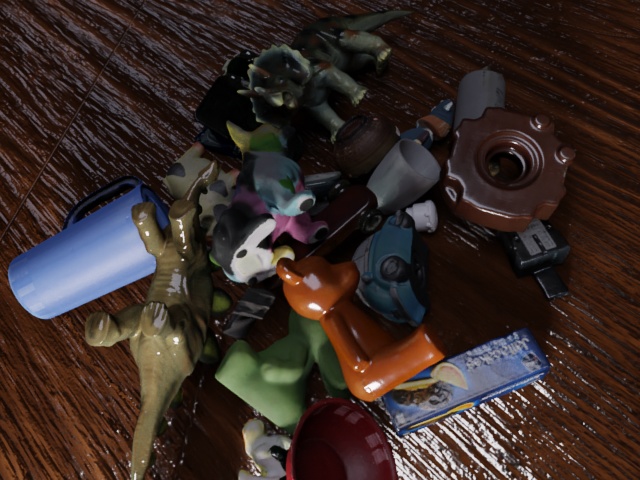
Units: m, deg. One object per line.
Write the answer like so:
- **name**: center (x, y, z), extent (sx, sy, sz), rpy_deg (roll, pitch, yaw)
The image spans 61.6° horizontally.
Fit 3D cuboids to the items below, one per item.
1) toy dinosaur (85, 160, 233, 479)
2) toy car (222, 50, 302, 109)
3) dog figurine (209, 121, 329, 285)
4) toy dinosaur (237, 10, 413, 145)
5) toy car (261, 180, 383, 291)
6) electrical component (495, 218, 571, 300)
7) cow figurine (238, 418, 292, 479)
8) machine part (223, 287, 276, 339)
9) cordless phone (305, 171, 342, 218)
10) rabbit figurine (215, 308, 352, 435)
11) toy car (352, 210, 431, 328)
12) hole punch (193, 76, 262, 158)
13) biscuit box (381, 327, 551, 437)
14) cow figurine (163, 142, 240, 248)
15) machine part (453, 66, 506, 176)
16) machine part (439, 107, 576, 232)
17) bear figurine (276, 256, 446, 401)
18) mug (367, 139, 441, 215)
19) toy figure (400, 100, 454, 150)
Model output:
- **toy dinosaur**: center (-0.194, 0.114, 0.701), extent (0.105, 0.198, 0.471), rpy_deg (8, 71, 21)
- **toy car**: center (-0.098, -0.300, 1.005), extent (0.202, 0.056, 0.073), rpy_deg (21, 74, 24)
- **dog figurine**: center (-0.090, -0.069, 0.740), extent (0.191, 0.108, 0.219), rpy_deg (-35, 53, 1)
- **toy dinosaur**: center (0.009, -0.309, 0.917), extent (0.192, 0.131, 0.405), rpy_deg (31, 57, -4)
- **toy car**: center (-0.002, -0.002, 0.761), extent (0.202, 0.053, 0.089), rpy_deg (-42, 59, -6)
- **electrical component**: center (0.299, 0.020, 0.739), extent (0.075, 0.047, 0.119), rpy_deg (-17, 57, 3)
- **cow figurine**: center (-0.047, 0.295, 0.643), extent (0.098, 0.068, 0.167), rpy_deg (-9, 63, 1)
- **machine part**: center (-0.097, 0.096, 0.734), extent (0.039, 0.139, 0.084), rpy_deg (40, 70, -1)
- **cordless phone**: center (-0.039, -0.119, 0.875), extent (0.147, 0.088, 0.184), rpy_deg (-9, 55, 8)
- **rabbit figurine**: center (-0.028, 0.148, 0.693), extent (0.159, 0.121, 0.170), rpy_deg (31, 72, 19)
- **toy car**: center (0.091, 0.041, 0.743), extent (0.103, 0.109, 0.162), rpy_deg (-13, 48, 25)
- **hole punch**: center (-0.156, -0.209, 0.958), extent (0.116, 0.092, 0.142), rpy_deg (29, 64, -5)
- **biscuit box**: center (0.177, 0.176, 0.666), extent (0.203, 0.062, 0.059), rpy_deg (-23, 59, 0)
- **cow figurine**: center (-0.179, -0.062, 0.869), extent (0.195, 0.085, 0.127), rpy_deg (38, 68, 25)
- **machine part**: center (0.251, -0.182, 0.848), extent (0.079, 0.079, 0.243), rpy_deg (7, 62, 16)
- **machine part**: center (0.253, -0.099, 0.737), extent (0.179, 0.056, 0.179), rpy_deg (-2, 72, 5)
- **bear figurine**: center (0.044, 0.083, 0.637), extent (0.132, 0.120, 0.196), rpy_deg (-33, 72, 6)
- **mug**: center (0.125, -0.088, 0.814), extent (0.107, 0.109, 0.081), rpy_deg (-44, 61, 37)
- **toy figure**: center (0.164, -0.166, 0.868), extent (0.154, 0.057, 0.064), rpy_deg (-41, 40, -9)
